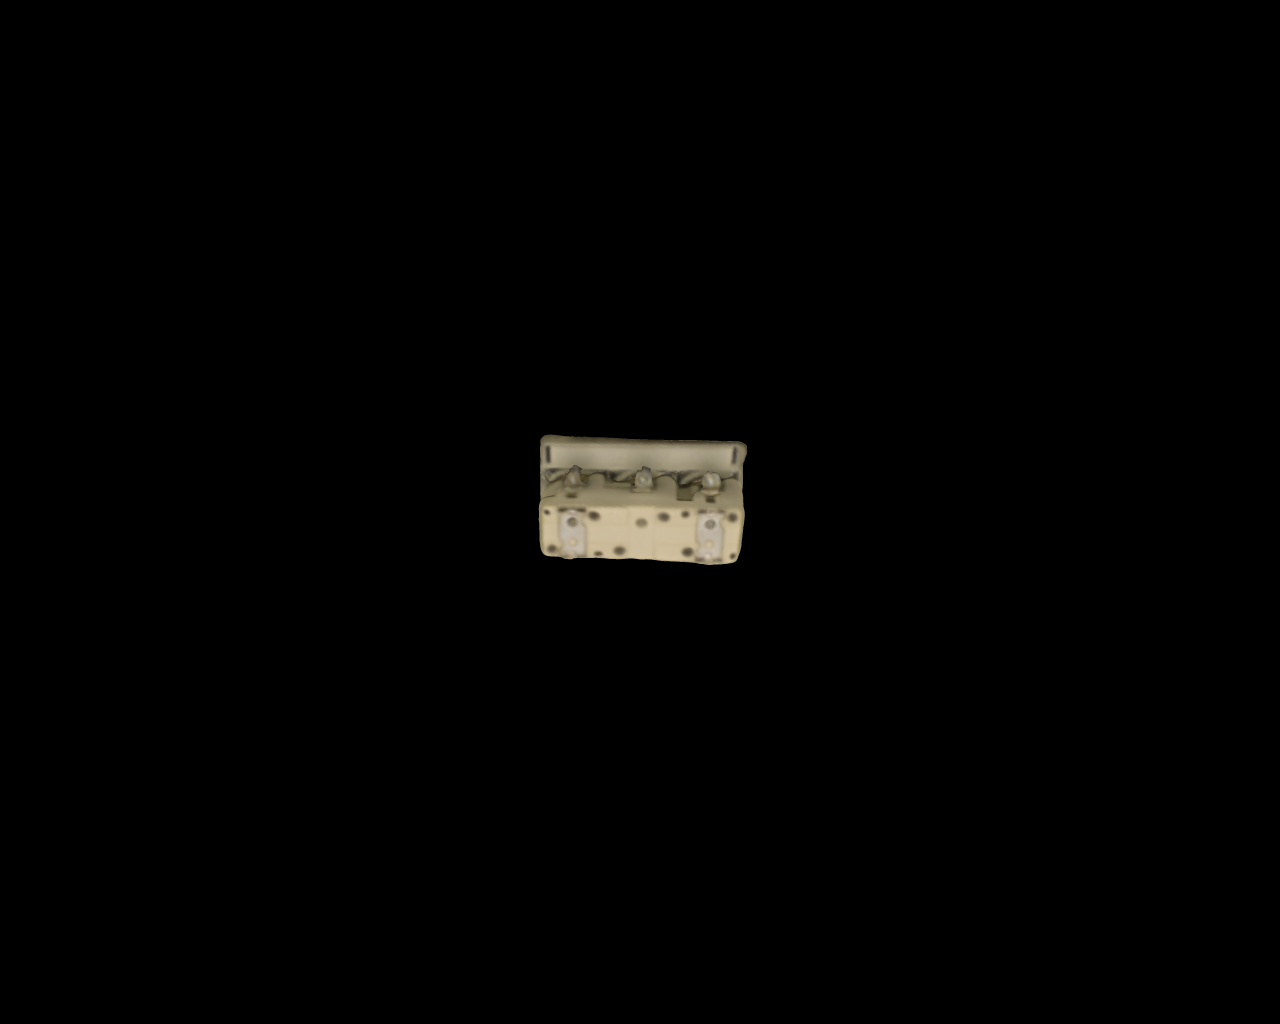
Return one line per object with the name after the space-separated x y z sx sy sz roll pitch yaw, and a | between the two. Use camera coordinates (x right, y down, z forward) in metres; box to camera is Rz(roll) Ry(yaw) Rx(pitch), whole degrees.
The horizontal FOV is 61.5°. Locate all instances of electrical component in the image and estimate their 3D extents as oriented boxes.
0.001 -0.003 0.650 0.121 0.078 0.063 3 35 -2 | electrical component
